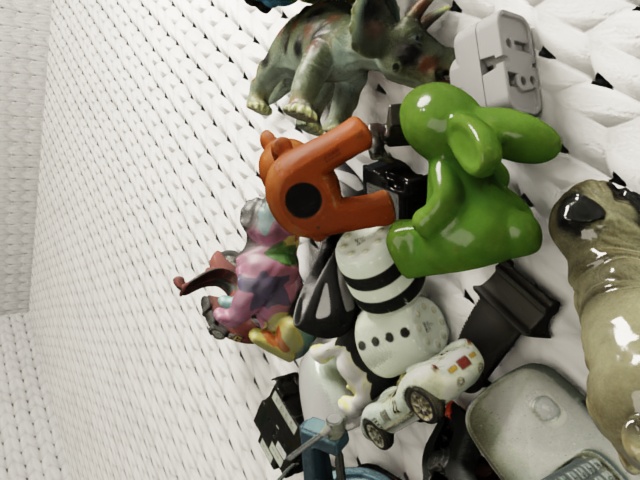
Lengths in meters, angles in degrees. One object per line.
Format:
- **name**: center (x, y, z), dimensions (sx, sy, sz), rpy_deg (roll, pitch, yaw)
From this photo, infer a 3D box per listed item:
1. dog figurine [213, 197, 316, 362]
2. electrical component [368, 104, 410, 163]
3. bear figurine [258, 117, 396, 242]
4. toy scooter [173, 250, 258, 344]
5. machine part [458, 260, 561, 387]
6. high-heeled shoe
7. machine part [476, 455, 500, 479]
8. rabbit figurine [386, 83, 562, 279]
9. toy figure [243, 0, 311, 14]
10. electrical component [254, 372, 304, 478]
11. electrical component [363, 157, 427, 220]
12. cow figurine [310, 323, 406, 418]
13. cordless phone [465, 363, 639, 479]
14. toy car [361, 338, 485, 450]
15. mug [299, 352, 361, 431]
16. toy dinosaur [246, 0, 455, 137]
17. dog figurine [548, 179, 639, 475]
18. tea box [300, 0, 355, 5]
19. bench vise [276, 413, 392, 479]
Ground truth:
- **dog figurine**: center (-0.052, 0.041, 0.776), dimensions (0.219, 0.191, 0.108), rpy_deg (-58, 4, 8)
- **electrical component**: center (0.101, -0.111, 0.569), dimensions (0.078, 0.102, 0.045), rpy_deg (102, 166, -82)
- **bear figurine**: center (-0.005, -0.074, 0.603), dimensions (0.196, 0.132, 0.120), rpy_deg (-99, -12, -71)
- **toy scooter**: center (-0.174, 0.099, 0.915), dimensions (0.075, 0.135, 0.184), rpy_deg (-49, 57, 41)
- **machine part**: center (0.175, 0.092, 0.536), dimensions (0.084, 0.039, 0.138), rpy_deg (47, 127, 33)
- **high-heeled shoe**: center (-0.001, -0.002, 0.670), dimensions (0.086, 0.145, 0.249), rpy_deg (-37, 66, 47)
- **machine part**: center (0.171, 0.316, 0.546), dimensions (0.179, 0.056, 0.179), rpy_deg (4, 95, 53)
- **rabbit figurine**: center (0.120, -0.061, 0.478), dimensions (0.159, 0.121, 0.170), rpy_deg (-12, 97, 69)
- **toy figure**: center (-0.024, -0.324, 0.612), dimensions (0.180, 0.082, 0.089), rpy_deg (-27, 84, 47)
- **electrical component**: center (-0.047, 0.291, 0.831), dimensions (0.115, 0.058, 0.134), rpy_deg (52, 132, 39)
- **electrical component**: center (0.078, -0.057, 0.626), dimensions (0.119, 0.048, 0.074), rpy_deg (33, 136, 43)
- **cow figurine**: center (0.040, 0.130, 0.691), dimensions (0.098, 0.068, 0.167), rpy_deg (-51, 58, 35)
- **cordless phone**: center (0.164, 0.185, 0.434), dimensions (0.147, 0.184, 0.088), rpy_deg (52, 128, 36)
- **toy car**: center (0.100, 0.163, 0.557), dimensions (0.056, 0.073, 0.201), rpy_deg (55, 148, 18)
- **mug**: center (0.007, 0.210, 0.742), dimensions (0.109, 0.081, 0.107), rpy_deg (-55, 40, 47)
- **toy dinosaur**: center (0.002, -0.233, 0.677), dimensions (0.405, 0.131, 0.192), rpy_deg (33, 100, 56)
- **dog figurine**: center (0.210, 0.046, 0.381), dimensions (0.121, 0.172, 0.191), rpy_deg (-45, 65, 32)
- **tea box**: center (0.047, -0.351, 0.637), dimensions (0.170, 0.068, 0.098), rpy_deg (-2, 91, 52)
- **bench vise**: center (0.007, 0.297, 0.636), dimensions (0.224, 0.129, 0.240), rpy_deg (13, 120, 37)
